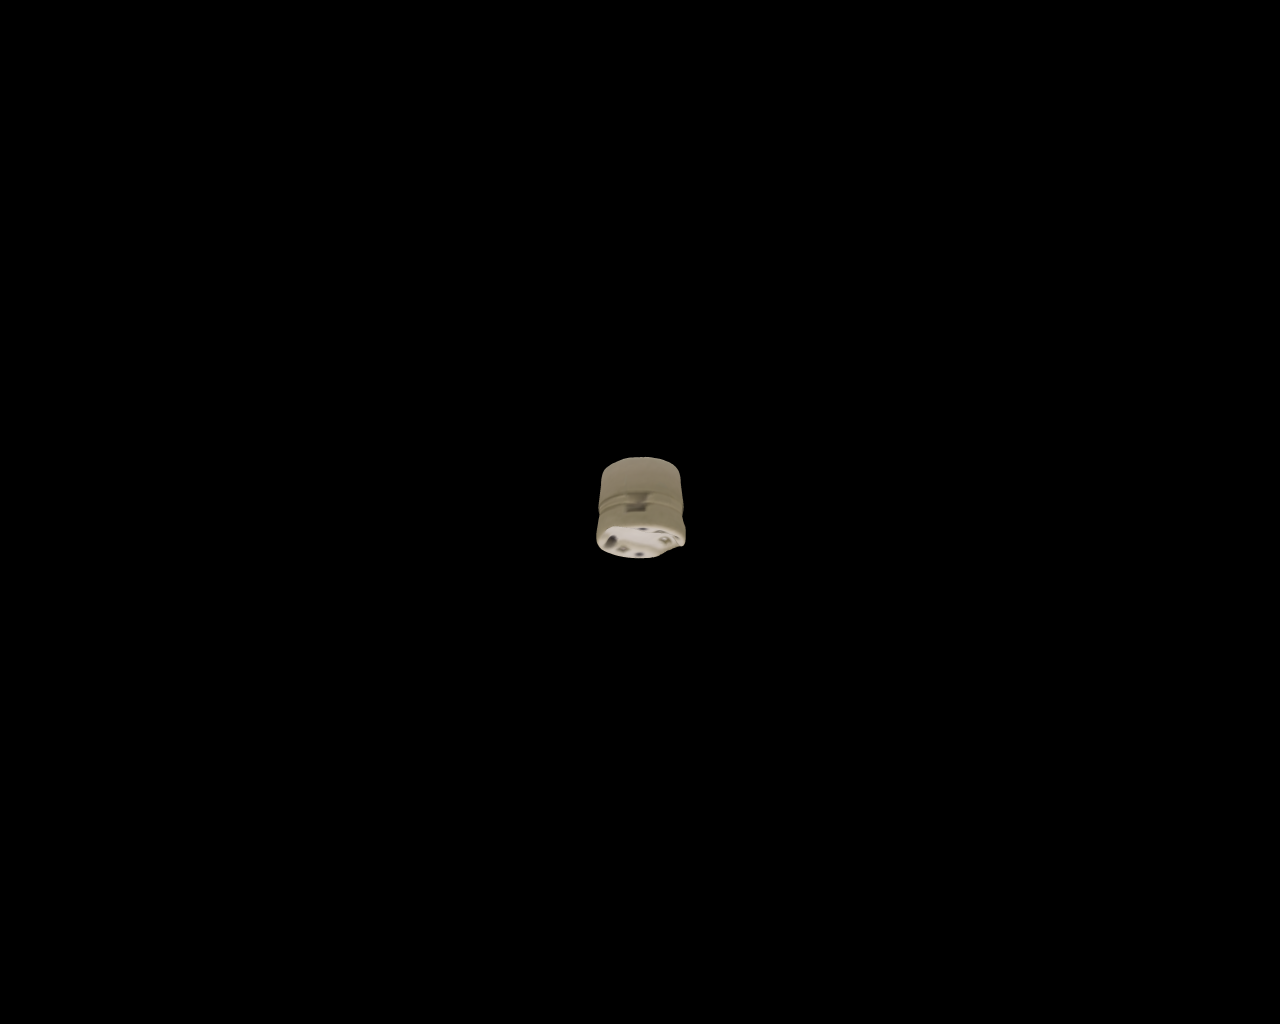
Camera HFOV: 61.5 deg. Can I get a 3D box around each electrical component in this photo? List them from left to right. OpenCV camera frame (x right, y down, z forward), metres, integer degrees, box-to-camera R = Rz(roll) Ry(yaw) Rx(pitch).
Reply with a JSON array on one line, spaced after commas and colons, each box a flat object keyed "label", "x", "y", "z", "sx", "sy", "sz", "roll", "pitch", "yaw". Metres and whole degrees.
[{"label": "electrical component", "x": 0.001, "y": -0.003, "z": 0.650, "sx": 0.055, "sy": 0.047, "sz": 0.055, "roll": 0, "pitch": -25, "yaw": 0}]
